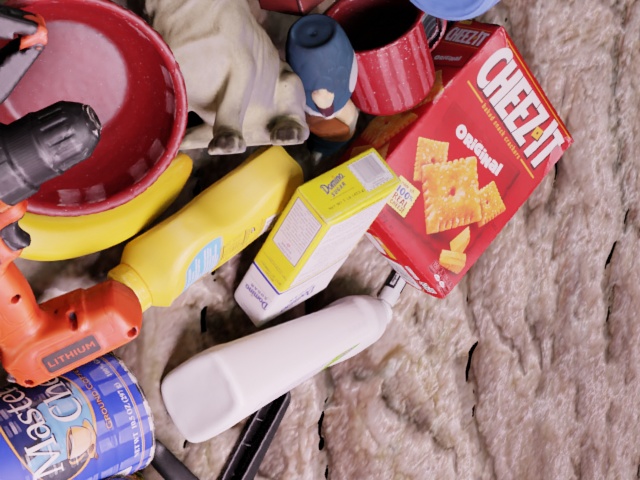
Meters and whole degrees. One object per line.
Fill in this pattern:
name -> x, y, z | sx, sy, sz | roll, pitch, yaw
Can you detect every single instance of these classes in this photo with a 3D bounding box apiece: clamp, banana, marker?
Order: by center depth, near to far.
clamp -> -0.248, -0.094, 0.651 | 0.171, 0.039, 0.120 | -11, 129, -10
banana -> -0.175, -0.022, 0.800 | 0.197, 0.037, 0.070 | -12, 116, -44
clamp -> -0.088, 0.240, 1.009 | 0.164, 0.036, 0.210 | -23, 122, -37
marker -> 0.099, 0.015, 1.120 | 0.121, 0.020, 0.020 | -58, 138, -10

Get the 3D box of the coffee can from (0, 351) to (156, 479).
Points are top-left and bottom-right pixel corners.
coffee can -> -0.208, 0.151, 0.791 | 0.140, 0.103, 0.103 | -21, 121, -40

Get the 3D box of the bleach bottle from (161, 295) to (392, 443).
bleach bottle -> -0.022, 0.104, 0.988 | 0.250, 0.103, 0.068 | -20, 78, -48

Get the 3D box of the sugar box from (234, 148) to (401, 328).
sugar box -> -0.006, 0.001, 0.915 | 0.093, 0.048, 0.176 | -29, 166, -37

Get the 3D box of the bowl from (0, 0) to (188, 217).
bowl -> -0.173, -0.098, 0.725 | 0.162, 0.055, 0.162 | -6, 122, -10

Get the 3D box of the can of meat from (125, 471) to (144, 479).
can of meat -> -0.163, 0.223, 0.886 | 0.057, 0.084, 0.102 | -56, 138, -13

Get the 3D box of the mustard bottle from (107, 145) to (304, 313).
mustard bottle -> -0.100, 0.001, 0.858 | 0.191, 0.058, 0.096 | -39, 172, -28

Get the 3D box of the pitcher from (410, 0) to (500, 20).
pitcher -> 0.159, -0.296, 0.922 | 0.149, 0.145, 0.242 | 52, 48, -10

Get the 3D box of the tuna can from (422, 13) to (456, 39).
tuna can -> 0.103, -0.194, 1.023 | 0.085, 0.034, 0.086 | -19, 120, -37

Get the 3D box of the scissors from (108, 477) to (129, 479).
scissors -> -0.120, 0.202, 0.836 | 0.201, 0.016, 0.096 | -23, 134, -39

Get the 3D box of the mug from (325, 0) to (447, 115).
mug -> 0.064, -0.172, 0.945 | 0.117, 0.093, 0.081 | -38, 137, -12

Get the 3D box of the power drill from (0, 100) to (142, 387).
power drill -> -0.196, 0.006, 0.719 | 0.184, 0.057, 0.187 | -24, 130, 7

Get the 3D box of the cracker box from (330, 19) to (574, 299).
cracker box -> 0.126, -0.075, 1.010 | 0.213, 0.072, 0.164 | -49, 126, -10

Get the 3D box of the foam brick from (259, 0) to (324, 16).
foam brick -> -0.012, -0.227, 0.871 | 0.078, 0.051, 0.053 | -42, 132, -27
